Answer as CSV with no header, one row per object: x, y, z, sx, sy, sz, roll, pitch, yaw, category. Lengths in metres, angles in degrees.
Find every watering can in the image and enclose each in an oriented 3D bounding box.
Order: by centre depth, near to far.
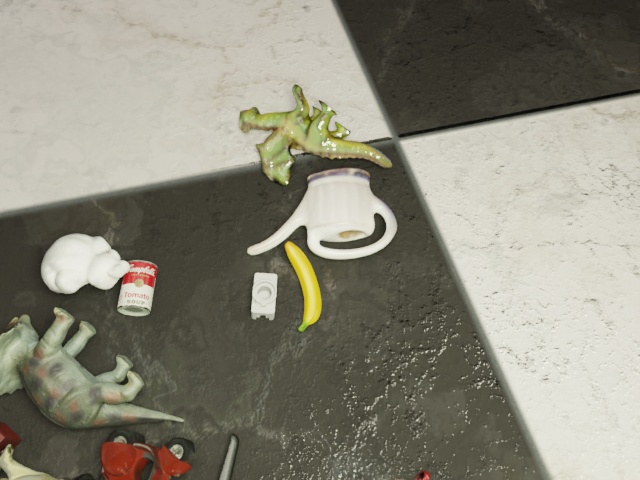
0.004,-0.061,1.209,0.348,0.102,0.229,-2,65,0,watering can

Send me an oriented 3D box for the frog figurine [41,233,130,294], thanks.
-0.481,0.052,1.054,0.159,0.120,0.140,3,36,32,frog figurine

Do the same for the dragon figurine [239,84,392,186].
-0.043,-0.237,1.313,0.413,0.120,0.244,40,82,15,dragon figurine
